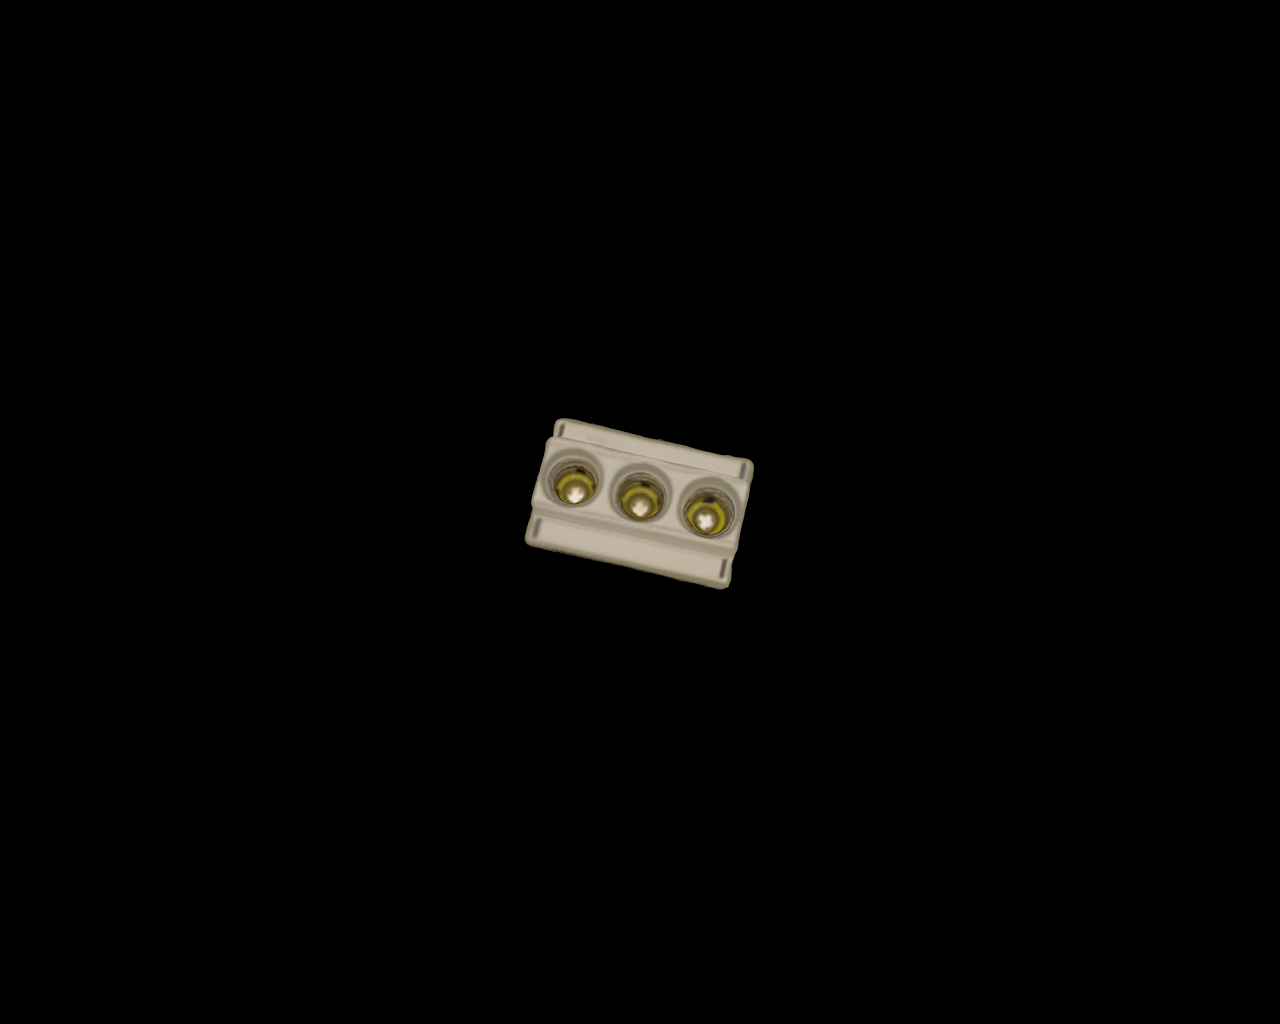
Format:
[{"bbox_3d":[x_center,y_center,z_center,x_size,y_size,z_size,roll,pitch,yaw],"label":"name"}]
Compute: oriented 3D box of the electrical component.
[{"bbox_3d":[0.001,-0.003,0.650,0.121,0.079,0.063,13,-15,4],"label":"electrical component"}]
